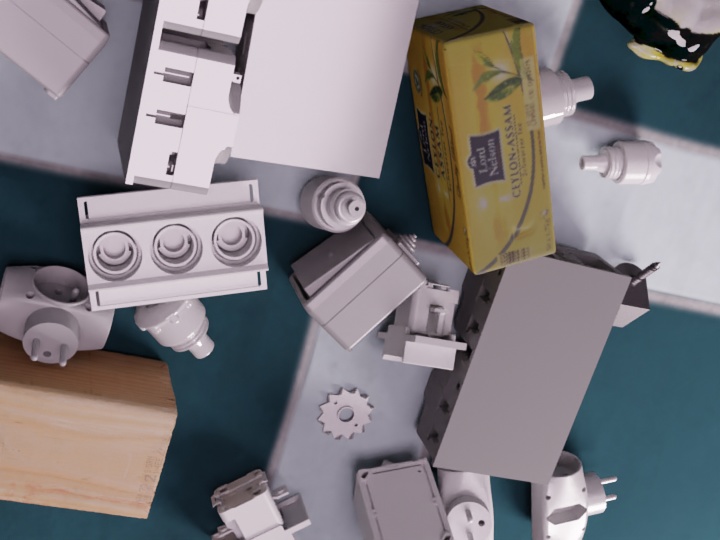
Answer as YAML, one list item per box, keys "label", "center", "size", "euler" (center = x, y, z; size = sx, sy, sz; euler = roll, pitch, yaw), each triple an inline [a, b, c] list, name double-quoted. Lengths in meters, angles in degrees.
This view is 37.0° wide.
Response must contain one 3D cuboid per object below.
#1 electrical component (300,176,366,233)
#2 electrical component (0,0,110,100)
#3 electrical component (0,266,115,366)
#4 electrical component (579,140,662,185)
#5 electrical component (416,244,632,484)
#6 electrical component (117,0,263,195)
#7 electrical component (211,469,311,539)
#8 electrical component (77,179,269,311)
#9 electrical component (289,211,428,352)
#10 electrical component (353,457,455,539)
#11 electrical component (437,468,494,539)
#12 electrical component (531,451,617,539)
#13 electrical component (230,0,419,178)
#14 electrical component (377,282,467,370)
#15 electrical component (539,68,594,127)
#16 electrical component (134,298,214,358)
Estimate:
- label: "electrical component"
  center: [-0.016, -0.047, 0.773]
  size: [0.040, 0.078, 0.040]
  euler: [-3, 98, -20]
- label: "electrical component"
  center: [-0.210, -0.165, 0.679]
  size: [0.096, 0.061, 0.061]
  euler: [39, 97, -25]
- label: "electrical component"
  center: [-0.214, 0.038, 0.748]
  size: [0.077, 0.079, 0.044]
  euler: [14, 123, -20]
- label: "electrical component"
  center: [0.202, -0.084, 0.839]
  size: [0.061, 0.035, 0.035]
  euler: [-2, 111, -12]
- label: "electrical component"
  center: [0.126, 0.069, 0.863]
  size: [0.105, 0.060, 0.186]
  euler: [12, 107, -19]
- label: "electrical component"
  center: [-0.106, -0.153, 0.688]
  size: [0.060, 0.105, 0.186]
  euler: [9, 108, -18]
- label: "electrical component"
  center: [-0.085, 0.200, 0.867]
  size: [0.081, 0.042, 0.063]
  euler: [-26, 112, -5]
- label: "electrical component"
  center: [-0.131, -0.021, 0.753]
  size: [0.121, 0.063, 0.078]
  euler: [-7, 105, -13]
- label: "electrical component"
  center: [0.000, 0.000, 0.801]
  size: [0.096, 0.061, 0.061]
  euler: [-42, 115, 3]
- label: "electrical component"
  center: [0.032, 0.201, 0.879]
  size: [0.062, 0.096, 0.061]
  euler: [-8, 141, -12]
- label: "electrical component"
  center: [0.088, 0.202, 0.885]
  size: [0.043, 0.079, 0.077]
  euler: [-4, 96, 2]
- label: "electrical component"
  center: [0.188, 0.198, 0.940]
  size: [0.079, 0.043, 0.077]
  euler: [-10, 113, -13]
- label: "electrical component"
  center: [-0.025, -0.166, 0.730]
  size: [0.105, 0.060, 0.186]
  euler: [7, 109, -18]
- label: "electrical component"
  center: [0.049, 0.042, 0.828]
  size: [0.042, 0.081, 0.063]
  euler: [11, 85, -19]
- label: "electrical component"
  center: [0.142, -0.129, 0.800]
  size: [0.062, 0.043, 0.043]
  euler: [-15, 114, -11]
- label: "electrical component"
  center: [-0.132, 0.039, 0.791]
  size: [0.048, 0.048, 0.062]
  euler: [-36, 124, 0]
